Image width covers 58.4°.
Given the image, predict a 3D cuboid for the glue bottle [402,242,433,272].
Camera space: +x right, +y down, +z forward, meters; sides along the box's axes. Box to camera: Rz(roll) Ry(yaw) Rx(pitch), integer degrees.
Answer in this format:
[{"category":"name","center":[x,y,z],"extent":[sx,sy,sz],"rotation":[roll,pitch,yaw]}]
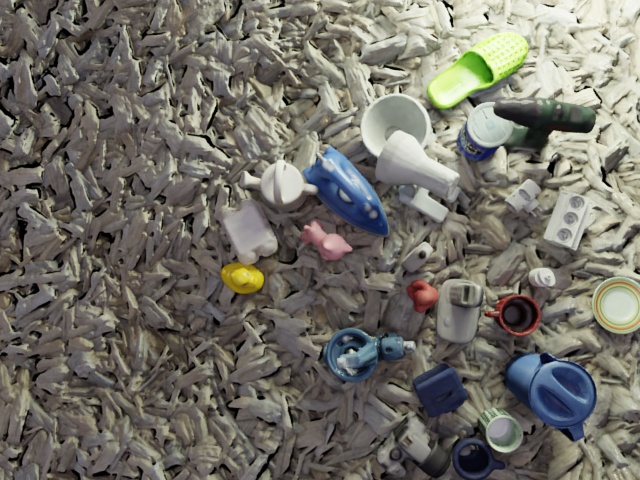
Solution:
[{"category":"glue bottle","center":[0.227,0.036,1.306],"extent":[0.037,0.173,0.078],"rotation":[42,89,6]}]

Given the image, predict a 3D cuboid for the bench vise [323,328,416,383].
[{"category":"bench vise","center":[0.103,0.242,1.272],"extent":[0.207,0.220,0.121],"rotation":[-26,84,1]}]

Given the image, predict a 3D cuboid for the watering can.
[{"category":"watering can","center":[-0.095,-0.126,1.325],"extent":[0.173,0.194,0.101],"rotation":[-15,85,2]}]

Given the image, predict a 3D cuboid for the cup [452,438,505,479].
[{"category":"cup","center":[0.353,0.491,1.301],"extent":[0.117,0.095,0.092],"rotation":[10,86,4]}]

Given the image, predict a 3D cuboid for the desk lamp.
[{"category":"desk lamp","center":[0.228,-0.143,1.300],"extent":[0.203,0.213,0.118],"rotation":[30,88,5]}]

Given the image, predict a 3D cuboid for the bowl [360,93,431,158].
[{"category":"bowl","center":[0.179,-0.261,1.382],"extent":[0.167,0.075,0.167],"rotation":[0,85,3]}]

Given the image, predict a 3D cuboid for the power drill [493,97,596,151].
[{"category":"power drill","center":[0.486,-0.265,1.299],"extent":[0.229,0.208,0.076],"rotation":[3,85,3]}]

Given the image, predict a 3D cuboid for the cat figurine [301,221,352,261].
[{"category":"cat figurine","center":[0.012,0.005,1.347],"extent":[0.127,0.118,0.067],"rotation":[37,88,5]}]

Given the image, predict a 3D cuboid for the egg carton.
[{"category":"egg carton","center":[-0.171,-0.020,1.383],"extent":[0.107,0.069,0.150],"rotation":[-28,84,1]}]

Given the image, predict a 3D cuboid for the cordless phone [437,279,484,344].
[{"category":"cordless phone","center":[0.322,0.161,1.284],"extent":[0.094,0.185,0.148],"rotation":[5,86,4]}]

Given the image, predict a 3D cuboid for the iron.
[{"category":"iron","center":[0.075,-0.108,1.341],"extent":[0.118,0.141,0.258],"rotation":[-44,85,-1]}]

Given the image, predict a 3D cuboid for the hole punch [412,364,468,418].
[{"category":"hole punch","center":[0.281,0.350,1.319],"extent":[0.108,0.091,0.101],"rotation":[-29,84,0]}]

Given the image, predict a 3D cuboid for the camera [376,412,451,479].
[{"category":"camera","center":[0.219,0.491,1.305],"extent":[0.137,0.101,0.143],"rotation":[41,88,5]}]

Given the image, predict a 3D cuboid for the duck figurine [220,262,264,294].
[{"category":"duck figurine","center":[-0.191,0.090,1.367],"extent":[0.104,0.086,0.077],"rotation":[17,86,4]}]

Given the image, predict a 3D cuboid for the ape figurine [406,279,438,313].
[{"category":"ape figurine","center":[0.240,0.133,1.338],"extent":[0.076,0.092,0.078],"rotation":[11,86,4]}]
